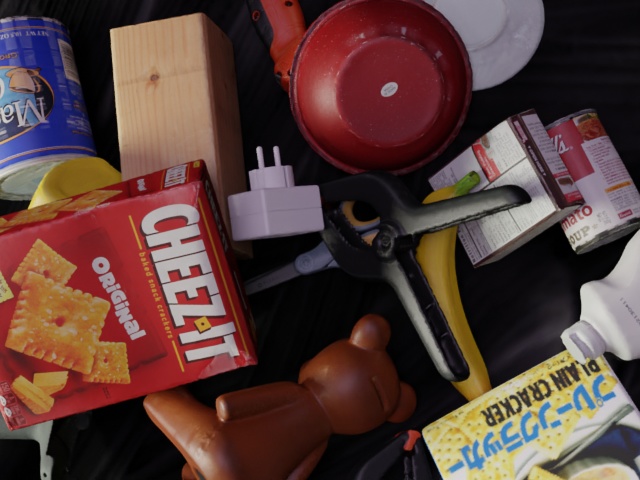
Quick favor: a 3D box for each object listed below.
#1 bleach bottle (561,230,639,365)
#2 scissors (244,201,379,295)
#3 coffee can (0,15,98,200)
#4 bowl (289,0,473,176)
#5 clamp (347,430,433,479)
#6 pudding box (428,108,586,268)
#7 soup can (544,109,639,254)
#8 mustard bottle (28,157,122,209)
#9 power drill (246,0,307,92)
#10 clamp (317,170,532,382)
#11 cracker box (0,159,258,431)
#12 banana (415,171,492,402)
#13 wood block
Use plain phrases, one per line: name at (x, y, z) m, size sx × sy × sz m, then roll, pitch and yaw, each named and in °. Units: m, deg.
bleach bottle at (0.290, 0.006, 0.835) m, size 0.250 × 0.068 × 0.102 m, roll -35°, pitch 78°, yaw -7°
scissors at (-0.006, 0.001, 0.949) m, size 0.202 × 0.016 × 0.096 m, roll -7°, pitch 79°, yaw 11°
coffee can at (-0.265, -0.119, 0.975) m, size 0.103 × 0.102 × 0.140 m, roll -17°, pitch 79°, yaw 9°
bowl at (0.055, -0.127, 0.901) m, size 0.162 × 0.055 × 0.162 m, roll -1°, pitch 104°, yaw -4°
clamp at (0.040, 0.237, 0.875) m, size 0.120 × 0.039 × 0.171 m, roll 16°, pitch 71°, yaw -17°
pudding box at (0.151, -0.041, 0.880) m, size 0.114 × 0.039 × 0.090 m, roll -40°, pitch 72°, yaw 50°
soup can at (0.219, -0.048, 0.882) m, size 0.068 × 0.068 × 0.102 m, roll -25°, pitch 78°, yaw 7°
mustard bottle at (-0.242, 0.018, 0.947) m, size 0.058 × 0.096 × 0.192 m, roll 37°, pitch 120°, yaw 5°
power drill at (-0.015, -0.240, 0.966) m, size 0.184 × 0.057 × 0.188 m, roll -31°, pitch 75°, yaw 6°
clamp at (0.065, 0.011, 0.876) m, size 0.210 × 0.036 × 0.164 m, roll 22°, pitch 106°, yaw 39°
cracker box at (-0.172, 0.046, 0.851) m, size 0.213 × 0.072 × 0.164 m, roll -15°, pitch 110°, yaw 1°
banana at (0.107, 0.042, 0.894) m, size 0.037 × 0.070 × 0.198 m, roll -11°, pitch 99°, yaw -33°
wood block at (-0.122, -0.083, 0.947) m, size 0.091 × 0.090 × 0.206 m, roll -8°, pitch 81°, yaw 11°
